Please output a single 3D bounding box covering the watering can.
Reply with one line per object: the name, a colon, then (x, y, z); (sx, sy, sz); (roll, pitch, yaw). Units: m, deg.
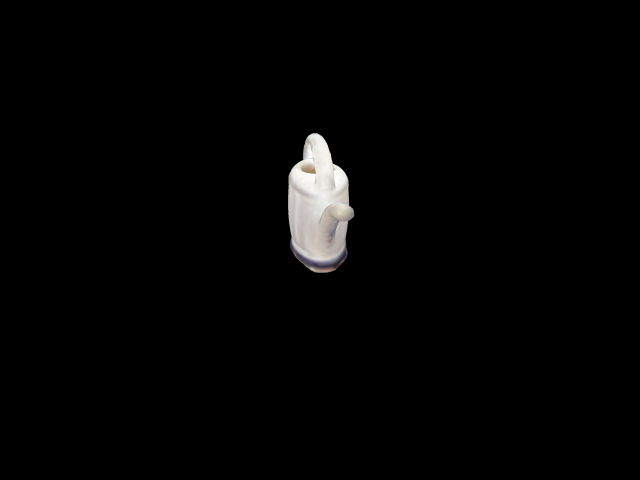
watering can: (0.003, -0.043, 0.850); (0.104, 0.220, 0.355); (-4, 29, -7)
